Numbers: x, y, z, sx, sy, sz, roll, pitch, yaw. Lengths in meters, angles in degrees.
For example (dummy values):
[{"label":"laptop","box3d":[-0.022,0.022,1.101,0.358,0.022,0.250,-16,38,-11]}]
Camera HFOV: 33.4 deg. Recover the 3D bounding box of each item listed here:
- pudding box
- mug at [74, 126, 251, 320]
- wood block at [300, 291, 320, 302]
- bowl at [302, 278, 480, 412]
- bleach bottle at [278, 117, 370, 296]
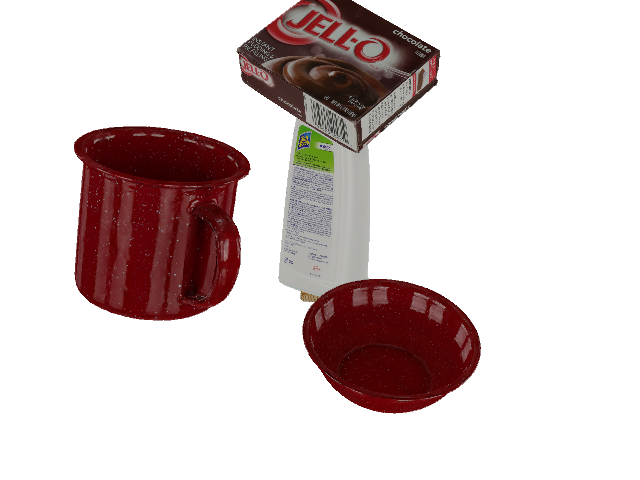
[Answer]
[{"label":"pudding box","box3d":[0.013,-0.122,0.744,0.114,0.090,0.039,36,-26,24]},{"label":"mug","box3d":[-0.081,-0.005,0.571,0.093,0.081,0.117,-11,30,-42]},{"label":"wood block","box3d":[0.023,0.012,1.651,0.091,0.090,0.206,4,24,2]},{"label":"bowl","box3d":[0.062,0.105,0.976,0.162,0.055,0.162,4,37,-3]},{"label":"bleach bottle","box3d":[0.013,-0.070,1.123,0.103,0.251,0.067,15,16,35]}]
